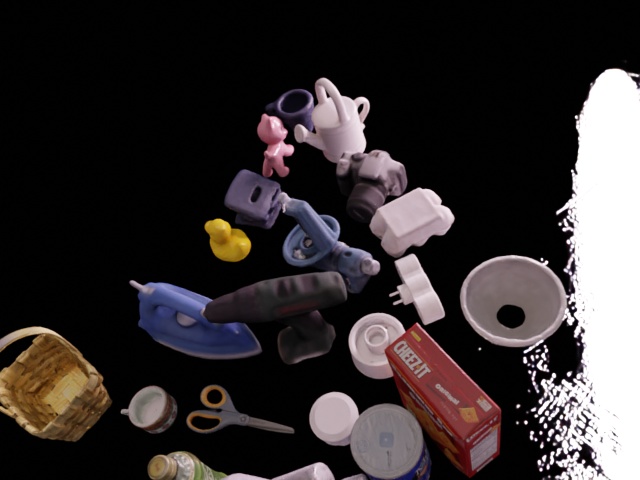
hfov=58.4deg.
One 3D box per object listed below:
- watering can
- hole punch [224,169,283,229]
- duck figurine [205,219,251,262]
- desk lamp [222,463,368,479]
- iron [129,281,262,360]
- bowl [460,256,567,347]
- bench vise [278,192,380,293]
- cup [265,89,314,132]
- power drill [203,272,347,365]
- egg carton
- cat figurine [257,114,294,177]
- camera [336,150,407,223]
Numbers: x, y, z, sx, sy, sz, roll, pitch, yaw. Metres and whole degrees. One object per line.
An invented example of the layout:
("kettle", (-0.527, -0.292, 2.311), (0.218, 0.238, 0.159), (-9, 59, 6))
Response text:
("watering can", (0.028, -0.260, 1.239), (0.100, 0.194, 0.173), (27, 67, 30))
("hole punch", (-0.138, -0.090, 1.236), (0.100, 0.091, 0.109), (9, 59, 22))
("duck figurine", (-0.198, -0.007, 1.199), (0.104, 0.086, 0.077), (27, 67, 30))
("desk lamp", (-0.037, 0.380, 0.802), (0.203, 0.214, 0.117), (-20, 53, 2))
("iron", (-0.237, 0.142, 1.073), (0.257, 0.142, 0.119), (14, 61, 25))
("bowl", (0.324, 0.114, 0.966), (0.167, 0.075, 0.167), (-8, 54, 11))
("bench vise", (0.013, -0.006, 1.051), (0.206, 0.220, 0.121), (5, 58, 20))
("cup", (-0.063, -0.290, 1.349), (0.117, 0.095, 0.091), (-3, 56, 15))
("power drill", (-0.057, 0.134, 0.982), (0.229, 0.209, 0.075), (-20, 53, 3))
("egg carton", (0.177, -0.035, 1.116), (0.150, 0.069, 0.107), (-28, 53, -4))
("cat figurine", (-0.109, -0.224, 1.303), (0.067, 0.118, 0.128), (-3, 55, 15))
("camera", (0.090, -0.113, 1.177), (0.142, 0.101, 0.137), (15, 62, 25))
